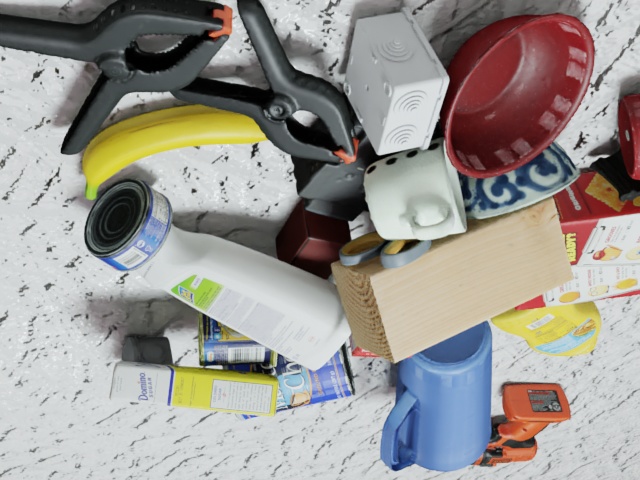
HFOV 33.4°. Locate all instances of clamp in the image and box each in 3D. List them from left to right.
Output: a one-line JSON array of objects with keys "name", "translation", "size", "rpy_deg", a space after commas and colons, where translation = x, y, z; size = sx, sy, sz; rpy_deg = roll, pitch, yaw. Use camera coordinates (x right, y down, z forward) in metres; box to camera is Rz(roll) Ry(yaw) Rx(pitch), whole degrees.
[{"name": "clamp", "translation": [-0.164, -0.141, 0.865], "size": [0.210, 0.036, 0.164], "rpy_deg": [-10, 143, 11]}, {"name": "clamp", "translation": [-0.044, -0.118, 0.908], "size": [0.120, 0.039, 0.171], "rpy_deg": [-28, 118, 38]}]

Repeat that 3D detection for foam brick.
[{"name": "foam brick", "translation": [-0.007, 0.001, 1.107], "size": [0.051, 0.053, 0.078], "rpy_deg": [8, 143, -23]}]

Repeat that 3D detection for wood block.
[{"name": "wood block", "translation": [0.128, 0.031, 1.033], "size": [0.205, 0.090, 0.091], "rpy_deg": [-23, 104, -19]}]

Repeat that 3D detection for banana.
[{"name": "banana", "translation": [-0.135, -0.090, 0.960], "size": [0.198, 0.037, 0.069], "rpy_deg": [-16, 154, 9]}]

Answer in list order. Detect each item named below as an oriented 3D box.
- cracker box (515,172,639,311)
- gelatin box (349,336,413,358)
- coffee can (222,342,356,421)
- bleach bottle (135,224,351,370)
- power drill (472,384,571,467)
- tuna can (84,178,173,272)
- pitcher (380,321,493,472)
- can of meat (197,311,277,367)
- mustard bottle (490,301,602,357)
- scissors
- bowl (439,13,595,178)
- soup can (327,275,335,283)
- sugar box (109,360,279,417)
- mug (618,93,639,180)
[{"name": "cracker box", "translation": [0.317, -0.006, 1.160], "size": [0.213, 0.072, 0.164], "rpy_deg": [-7, 144, -2]}, {"name": "gelatin box", "translation": [0.068, 0.091, 1.219], "size": [0.073, 0.089, 0.030], "rpy_deg": [5, 145, -20]}, {"name": "coffee can", "translation": [-0.037, 0.150, 1.268], "size": [0.140, 0.103, 0.103], "rpy_deg": [-13, 145, 4]}, {"name": "bleach bottle", "translation": [-0.090, 0.041, 1.078], "size": [0.250, 0.068, 0.103], "rpy_deg": [27, 137, -10]}, {"name": "power drill", "translation": [0.265, 0.276, 1.563], "size": [0.184, 0.057, 0.188], "rpy_deg": [1, 147, -22]}, {"name": "tuna can", "translation": [-0.183, -0.015, 1.011], "size": [0.086, 0.086, 0.033], "rpy_deg": [-27, 141, 23]}, {"name": "pitcher", "translation": [0.148, 0.188, 1.339], "size": [0.145, 0.149, 0.243], "rpy_deg": [1, 143, 6]}, {"name": "can of meat", "translation": [-0.092, 0.089, 1.169], "size": [0.084, 0.102, 0.057], "rpy_deg": [-2, 142, -7]}, {"name": "mustard bottle", "translation": [0.291, 0.100, 1.315], "size": [0.096, 0.058, 0.191], "rpy_deg": [-34, 139, 23]}, {"name": "scissors", "translation": [0.081, -0.014, 1.029], "size": [0.096, 0.201, 0.016], "rpy_deg": [-9, 107, 21]}, {"name": "bowl", "translation": [0.158, -0.134, 0.922], "size": [0.161, 0.055, 0.162], "rpy_deg": [-23, 139, -22]}, {"name": "soup can", "translation": [0.042, 0.049, 1.173], "size": [0.102, 0.068, 0.068], "rpy_deg": [-10, 145, 0]}, {"name": "sugar box", "translation": [-0.136, 0.160, 1.164], "size": [0.176, 0.048, 0.093], "rpy_deg": [9, 175, -6]}, {"name": "mug", "translation": [0.332, -0.091, 1.008], "size": [0.081, 0.117, 0.093], "rpy_deg": [-8, 165, 7]}]
